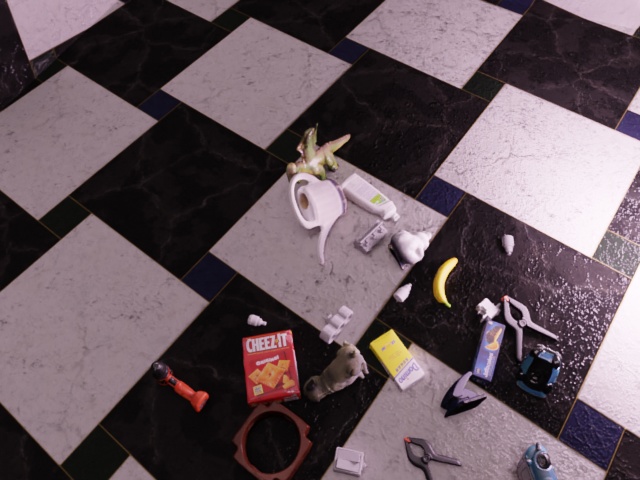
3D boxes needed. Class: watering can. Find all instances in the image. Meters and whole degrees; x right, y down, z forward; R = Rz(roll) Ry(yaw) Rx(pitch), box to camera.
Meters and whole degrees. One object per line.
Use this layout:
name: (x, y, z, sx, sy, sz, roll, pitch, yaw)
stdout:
watering can: (0.006, -0.097, 1.933, 0.226, 0.103, 0.348, -22, 89, -34)

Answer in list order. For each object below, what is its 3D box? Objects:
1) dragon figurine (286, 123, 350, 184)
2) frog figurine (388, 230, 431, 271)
dragon figurine: (-0.008, -0.355, 2.035, 0.123, 0.237, 0.417, 25, 64, 22)
frog figurine: (0.334, 0.014, 1.854, 0.160, 0.120, 0.140, -30, 42, -2)
